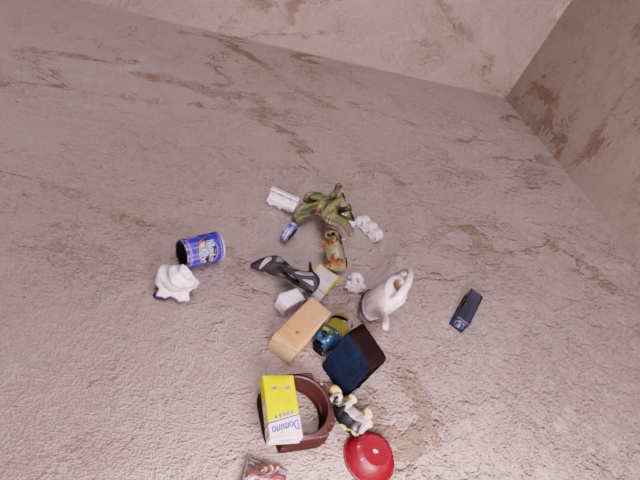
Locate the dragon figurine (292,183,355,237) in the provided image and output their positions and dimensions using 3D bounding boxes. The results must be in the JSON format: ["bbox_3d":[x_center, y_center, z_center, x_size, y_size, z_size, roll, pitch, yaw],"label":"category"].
[{"bbox_3d":[0.006,-0.105,2.085,0.242,0.120,0.419,-18,31,9],"label":"dragon figurine"}]

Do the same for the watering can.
[{"bbox_3d":[0.220,0.224,1.803,0.104,0.220,0.355,45,41,-6],"label":"watering can"}]

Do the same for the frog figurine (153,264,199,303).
[{"bbox_3d":[-0.447,0.115,1.615,0.137,0.156,0.125,26,39,-1],"label":"frog figurine"}]
